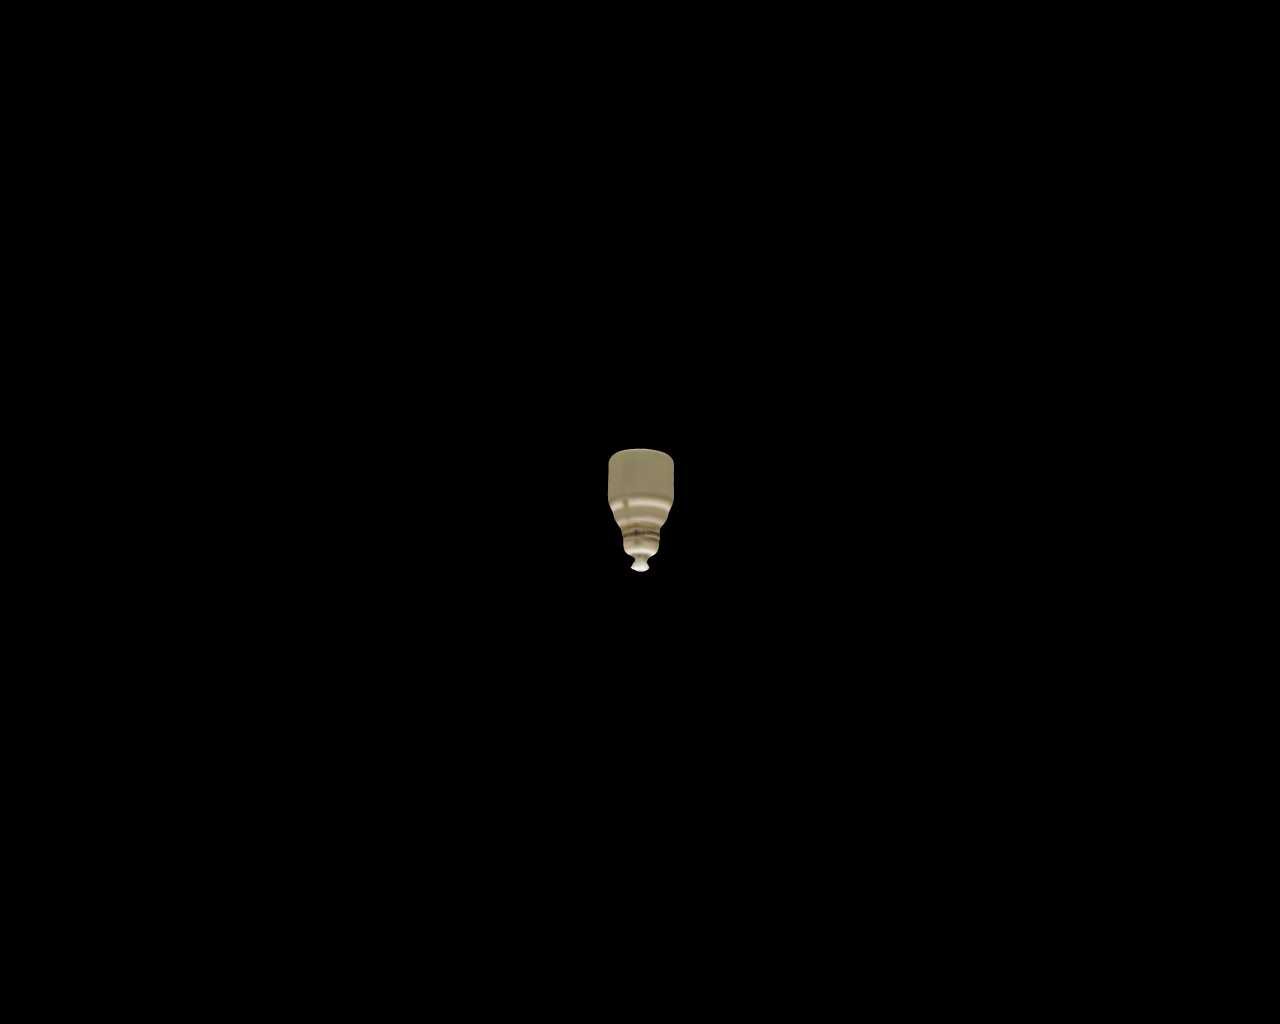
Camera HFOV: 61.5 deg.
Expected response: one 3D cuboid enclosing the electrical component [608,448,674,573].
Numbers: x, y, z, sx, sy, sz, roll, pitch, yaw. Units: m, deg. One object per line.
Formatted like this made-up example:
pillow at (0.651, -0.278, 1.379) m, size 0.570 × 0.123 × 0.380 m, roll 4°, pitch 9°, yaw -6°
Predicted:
electrical component at (0.001, -0.003, 0.650) m, size 0.040 × 0.078 × 0.040 m, roll 0°, pitch -15°, yaw 0°
